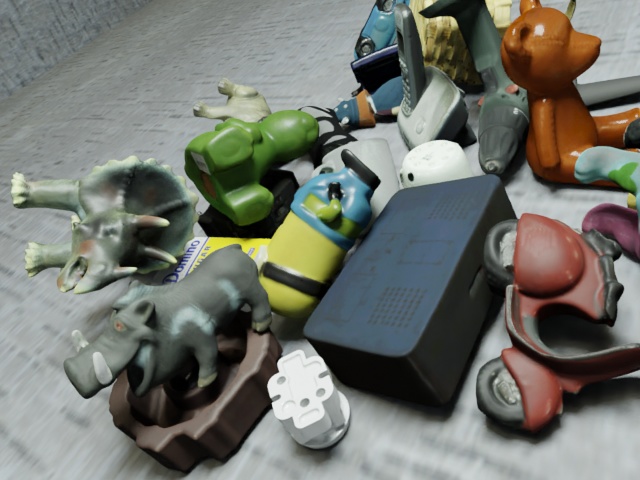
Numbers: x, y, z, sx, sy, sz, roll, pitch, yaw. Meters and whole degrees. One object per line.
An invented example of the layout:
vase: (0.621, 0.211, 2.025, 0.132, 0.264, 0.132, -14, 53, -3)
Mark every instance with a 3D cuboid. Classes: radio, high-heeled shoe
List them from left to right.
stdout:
high-heeled shoe: (0.041, -0.135, 0.785, 0.249, 0.086, 0.145, 29, 43, 31)
radio: (0.093, 0.037, 0.517, 0.131, 0.073, 0.229, -4, 39, 44)

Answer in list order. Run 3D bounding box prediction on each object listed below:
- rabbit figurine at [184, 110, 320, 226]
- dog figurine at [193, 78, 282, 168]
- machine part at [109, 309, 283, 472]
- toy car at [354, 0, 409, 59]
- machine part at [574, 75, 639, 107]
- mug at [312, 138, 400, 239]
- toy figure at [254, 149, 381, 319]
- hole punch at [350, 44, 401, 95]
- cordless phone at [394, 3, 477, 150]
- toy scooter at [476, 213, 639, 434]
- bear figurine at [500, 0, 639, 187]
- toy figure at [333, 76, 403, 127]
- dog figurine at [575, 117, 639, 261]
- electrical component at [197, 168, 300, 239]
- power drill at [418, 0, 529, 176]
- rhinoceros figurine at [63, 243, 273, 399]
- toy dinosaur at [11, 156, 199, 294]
rabbit figurine: (-0.081, -0.110, 0.706, 0.170, 0.121, 0.159, -32, 24, -24)
dog figurine: (-0.099, -0.203, 0.942, 0.191, 0.121, 0.172, 16, 54, 25)
machine part: (-0.122, 0.141, 0.544, 0.179, 0.056, 0.179, -17, 37, 13)
toy car: (0.133, -0.393, 1.011, 0.161, 0.103, 0.109, -59, 11, 35)
machine part: (0.359, -0.192, 0.688, 0.139, 0.039, 0.084, -6, 32, 28)
mug: (0.047, -0.055, 0.629, 0.109, 0.107, 0.081, -14, -8, -38)
toy figure: (-0.003, -0.002, 0.557, 0.180, 0.082, 0.089, -52, 48, 5)
hole punch: (0.111, -0.292, 0.922, 0.142, 0.092, 0.116, -21, 32, 12)
cordless phone: (0.142, -0.216, 0.723, 0.089, 0.184, 0.147, -17, 36, 4)
toy scooter: (0.198, 0.059, 0.420, 0.135, 0.075, 0.184, -4, 62, 32)
bear figurine: (0.268, -0.159, 0.567, 0.132, 0.195, 0.120, 3, 41, 32)
toy figure: (0.094, -0.216, 0.861, 0.155, 0.057, 0.064, -16, 30, 21)
dog figurine: (0.330, -0.012, 0.427, 0.191, 0.108, 0.219, -30, 40, -10)
electrical component: (-0.091, -0.048, 0.760, 0.115, 0.058, 0.134, 14, 52, 39)
power drill: (0.208, -0.214, 0.665, 0.086, 0.207, 0.232, -23, 19, 44)
rhinoceros figurine: (-0.132, 0.077, 0.489, 0.190, 0.111, 0.073, -36, 38, -24)
toy dinosaur: (-0.234, -0.008, 0.658, 0.192, 0.131, 0.405, -2, -3, -6)
